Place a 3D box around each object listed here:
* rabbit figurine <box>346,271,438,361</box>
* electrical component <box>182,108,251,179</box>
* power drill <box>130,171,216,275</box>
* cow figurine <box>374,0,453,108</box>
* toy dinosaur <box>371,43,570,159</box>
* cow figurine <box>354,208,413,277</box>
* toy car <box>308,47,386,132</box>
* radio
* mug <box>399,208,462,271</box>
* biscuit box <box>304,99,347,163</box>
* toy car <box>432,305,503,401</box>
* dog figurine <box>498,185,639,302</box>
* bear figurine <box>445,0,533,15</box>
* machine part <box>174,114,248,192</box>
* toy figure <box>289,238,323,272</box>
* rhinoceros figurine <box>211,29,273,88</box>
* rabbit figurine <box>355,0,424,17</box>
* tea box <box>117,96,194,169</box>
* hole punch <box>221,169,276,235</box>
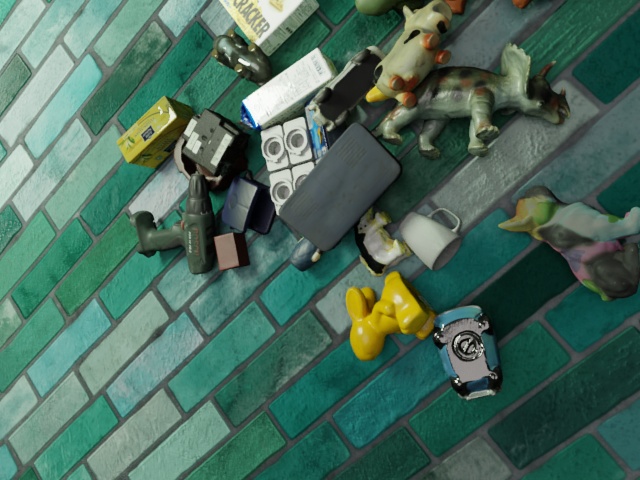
[{"bbox_3d":[0.117,0.152,1.034,0.162,0.122,0.173,47,106,22],"label":"rabbit figurine"},{"bbox_3d":[-0.232,-0.213,1.156,0.134,0.058,0.115,38,102,21],"label":"electrical component"},{"bbox_3d":[-0.328,-0.037,1.229,0.207,0.086,0.231,-3,104,20],"label":"power drill"},{"bbox_3d":[0.172,-0.348,0.981,0.195,0.085,0.127,-53,43,5],"label":"cow figurine"},{"bbox_3d":[0.241,-0.258,1.000,0.405,0.131,0.192,7,75,30],"label":"toy dinosaur"},{"bbox_3d":[0.100,-0.014,1.073,0.098,0.068,0.167,-40,72,21],"label":"cow figurine"},{"bbox_3d":[0.059,-0.298,1.059,0.202,0.056,0.073,-47,109,-11],"label":"toy car"},{"bbox_3d":[0.042,-0.095,1.012,0.131,0.073,0.229,42,105,3],"label":"radio"},{"bbox_3d":[0.210,-0.014,1.021,0.107,0.080,0.109,41,110,27],"label":"mug"},{"bbox_3d":[0.023,-0.193,1.099,0.059,0.063,0.202,-21,79,60],"label":"biscuit box"},{"bbox_3d":[0.276,0.203,0.975,0.109,0.103,0.161,-22,71,19],"label":"toy car"},{"bbox_3d":[0.423,0.003,0.922,0.219,0.108,0.191,3,93,27],"label":"dog figurine"},{"bbox_3d":[0.329,-0.457,0.964,0.196,0.120,0.132,29,103,15],"label":"bear figurine"},{"bbox_3d":[-0.247,-0.197,1.225,0.180,0.056,0.179,-1,89,23],"label":"machine part"},{"bbox_3d":[-0.004,-0.005,1.121,0.064,0.058,0.154,42,99,12],"label":"toy figure"},{"bbox_3d":[-0.171,-0.396,1.165,0.191,0.112,0.073,39,101,35],"label":"rhinoceros figurine"},{"bbox_3d":[0.135,-0.503,1.045,0.159,0.121,0.170,22,83,0],"label":"rabbit figurine"},{"bbox_3d":[-0.377,-0.248,1.256,0.169,0.098,0.068,-38,75,19],"label":"tea box"},{"bbox_3d":[-0.163,-0.077,1.172,0.116,0.092,0.142,22,101,25],"label":"hole punch"}]
